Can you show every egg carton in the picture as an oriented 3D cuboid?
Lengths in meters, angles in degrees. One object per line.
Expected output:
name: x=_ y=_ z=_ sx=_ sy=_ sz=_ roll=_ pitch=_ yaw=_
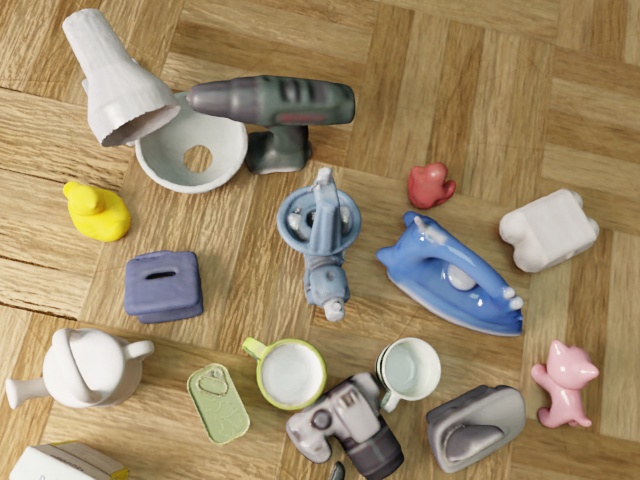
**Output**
egg carton: x=0.366 y=-0.014 z=0.916 sx=0.150 sy=0.069 sz=0.107 roll=-25 pitch=79 yaw=-12

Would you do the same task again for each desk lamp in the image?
desk lamp: x=-0.289 y=-0.215 z=0.826 sx=0.118 sy=0.213 sz=0.203 roll=-30 pitch=80 yaw=-13

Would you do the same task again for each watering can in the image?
watering can: x=-0.303 y=0.168 z=0.730 sx=0.173 sy=0.194 sz=0.101 roll=-42 pitch=82 yaw=-15

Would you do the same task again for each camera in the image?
camera: x=0.044 y=0.270 z=0.788 sx=0.143 sy=0.101 sz=0.137 roll=-32 pitch=80 yaw=-13

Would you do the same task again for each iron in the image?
iron: x=0.217 y=0.054 z=0.844 sx=0.258 sy=0.141 sz=0.119 roll=35 pitch=74 yaw=4

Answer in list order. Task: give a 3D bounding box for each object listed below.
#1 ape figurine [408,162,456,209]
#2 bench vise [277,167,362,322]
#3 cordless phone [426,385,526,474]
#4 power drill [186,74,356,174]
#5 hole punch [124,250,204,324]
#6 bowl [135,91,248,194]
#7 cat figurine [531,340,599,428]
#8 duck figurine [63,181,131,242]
ape figurine: x=0.178 y=-0.093 z=0.906 sx=0.078 sy=0.092 sz=0.076 roll=42 pitch=75 yaw=6
bench vise: x=0.018 y=-0.002 z=0.798 sx=0.121 sy=0.219 sz=0.207 roll=-26 pitch=79 yaw=-12
cordless phone: x=0.228 y=0.254 z=0.768 sx=0.148 sy=0.185 sz=0.094 roll=-27 pitch=79 yaw=-12
power drill: x=-0.068 y=-0.171 z=0.840 sx=0.230 sy=0.208 sz=0.075 roll=-7 pitch=75 yaw=-8
hole punch: x=-0.226 y=0.063 z=0.821 sx=0.109 sy=0.091 sz=0.101 roll=-9 pitch=76 yaw=-8
bowl: x=-0.194 y=-0.140 z=0.888 sx=0.167 sy=0.074 sz=0.167 roll=2 pitch=75 yaw=-6
cat figurine: x=0.362 y=0.208 z=0.830 sx=0.067 sy=0.117 sz=0.128 roll=-6 pitch=75 yaw=-7
duck figurine: x=-0.332 y=-0.048 z=0.842 sx=0.104 sy=0.086 sz=0.077 roll=38 pitch=74 yaw=5
